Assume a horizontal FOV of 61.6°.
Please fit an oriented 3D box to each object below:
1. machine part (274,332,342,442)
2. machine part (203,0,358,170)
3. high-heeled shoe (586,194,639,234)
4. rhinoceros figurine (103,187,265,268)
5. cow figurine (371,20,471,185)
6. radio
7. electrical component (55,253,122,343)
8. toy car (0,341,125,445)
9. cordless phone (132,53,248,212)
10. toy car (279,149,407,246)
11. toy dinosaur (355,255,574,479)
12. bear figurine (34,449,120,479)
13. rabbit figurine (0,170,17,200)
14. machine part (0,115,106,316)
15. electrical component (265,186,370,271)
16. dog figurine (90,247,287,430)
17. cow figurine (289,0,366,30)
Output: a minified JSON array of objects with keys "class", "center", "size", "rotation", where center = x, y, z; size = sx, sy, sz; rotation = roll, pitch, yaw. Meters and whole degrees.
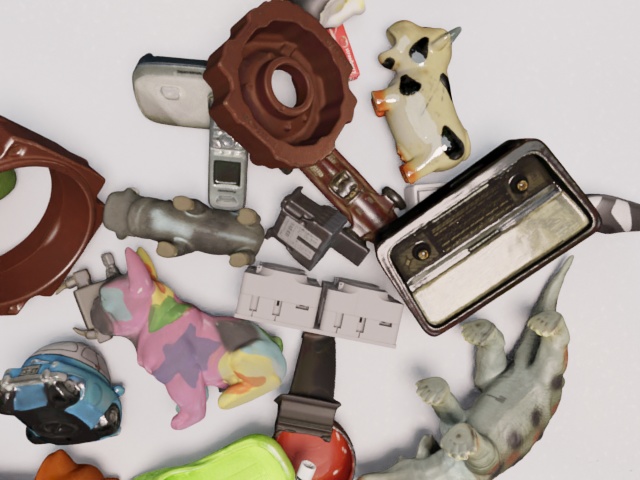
[{"class":"machine part","center":[-0.010,0.170,0.660],"size":[0.084,0.039,0.139],"rotation":[8,58,9]},{"class":"machine part","center":[-0.041,-0.167,0.597],"size":[0.179,0.056,0.179],"rotation":[0,89,-36]},{"class":"high-heeled shoe","center":[0.312,0.009,0.689],"size":[0.249,0.086,0.145],"rotation":[11,95,0]},{"class":"rhinoceros figurine","center":[-0.159,-0.020,0.639],"size":[0.190,0.112,0.073],"rotation":[10,98,-9]},{"class":"cow figurine","center":[0.129,-0.179,0.668],"size":[0.127,0.085,0.194],"rotation":[-21,91,3]},{"class":"radio","center":[0.181,-0.008,0.618],"size":[0.229,0.073,0.131],"rotation":[-36,96,6]},{"class":"electrical component","center":[-0.278,0.076,0.671],"size":[0.078,0.045,0.102],"rotation":[-29,97,-31]},{"class":"toy car","center":[-0.303,0.174,0.637],"size":[0.109,0.161,0.103],"rotation":[-10,48,4]},{"class":"cordless phone","center":[-0.149,-0.128,0.660],"size":[0.147,0.089,0.184],"rotation":[4,109,-4]},{"class":"toy car","center":[0.021,-0.076,0.680],"size":[0.089,0.053,0.202],"rotation":[-43,95,2]},{"class":"toy dinosaur","center":[0.226,0.210,0.669],"size":[0.405,0.131,0.192],"rotation":[-37,126,-17]},{"class":"bear figurine","center":[-0.352,0.291,0.635],"size":[0.196,0.120,0.132],"rotation":[-16,89,-5]},{"class":"rabbit figurine","center":[-0.443,-0.050,0.614],"size":[0.121,0.159,0.170],"rotation":[38,70,16]},{"class":"machine part","center":[-0.347,-0.021,0.577],"size":[0.087,0.201,0.201],"rotation":[33,89,21]},{"class":"electrical component","center":[-0.001,-0.002,0.659],"size":[0.119,0.048,0.074],"rotation":[39,131,5]},{"class":"dog figurine","center":[-0.159,0.100,0.642],"size":[0.192,0.108,0.219],"rotation":[-23,94,-5]},{"class":"cow figurine","center":[-0.026,-0.325,0.652],"size":[0.098,0.068,0.167],"rotation":[-35,73,-4]}]
